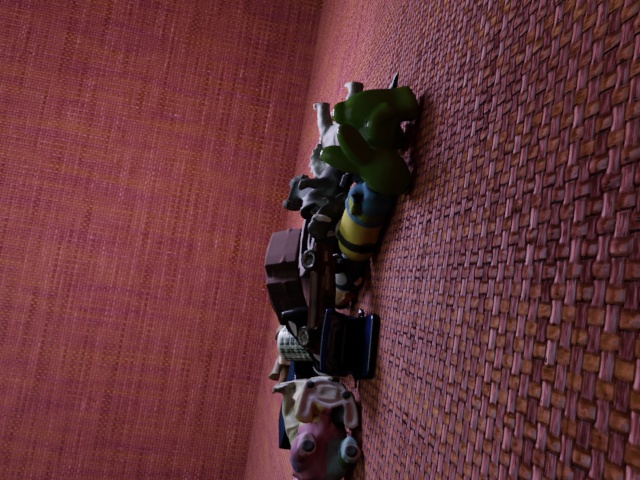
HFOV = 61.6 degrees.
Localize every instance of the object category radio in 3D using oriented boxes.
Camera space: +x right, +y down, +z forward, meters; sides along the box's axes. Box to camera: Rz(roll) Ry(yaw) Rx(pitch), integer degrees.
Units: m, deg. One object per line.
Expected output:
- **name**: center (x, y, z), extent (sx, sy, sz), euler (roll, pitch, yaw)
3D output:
- **radio**: center (-0.050, 0.400, 1.333), extent (0.131, 0.073, 0.229), euler (-101, 21, -66)

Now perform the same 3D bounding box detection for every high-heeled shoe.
- **high-heeled shoe**: center (-0.030, 0.224, 1.137), extent (0.248, 0.145, 0.086), euler (111, 167, -47)

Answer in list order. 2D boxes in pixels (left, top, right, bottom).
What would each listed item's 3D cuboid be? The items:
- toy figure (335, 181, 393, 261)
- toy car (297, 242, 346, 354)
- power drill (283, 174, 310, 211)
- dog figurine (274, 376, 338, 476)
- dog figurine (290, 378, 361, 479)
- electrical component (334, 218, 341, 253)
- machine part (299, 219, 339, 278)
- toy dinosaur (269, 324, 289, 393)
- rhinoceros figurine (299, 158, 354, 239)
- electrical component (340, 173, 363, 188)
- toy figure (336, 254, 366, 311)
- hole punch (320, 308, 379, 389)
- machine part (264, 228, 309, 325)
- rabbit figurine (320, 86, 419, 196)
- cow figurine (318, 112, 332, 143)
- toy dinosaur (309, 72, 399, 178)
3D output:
- **toy figure**: center (0.078, -0.040, 0.948), extent (0.180, 0.082, 0.089), euler (112, 166, -46)
- **toy car**: center (0.007, 0.105, 0.974), extent (0.053, 0.089, 0.202), euler (-3, 79, 46)
- **power drill**: center (-0.019, -0.073, 1.433), extent (0.207, 0.086, 0.231), euler (42, 119, 52)
- **dog figurine**: center (-0.016, 0.379, 1.088), extent (0.172, 0.121, 0.190), euler (12, -113, -66)
- **dog figurine**: center (-0.004, 0.373, 0.938), extent (0.192, 0.108, 0.219), euler (-91, 11, -48)
- **electrical component**: center (0.061, -0.019, 1.114), extent (0.134, 0.058, 0.115), euler (122, 158, -70)
- **machine part**: center (-0.002, -0.003, 1.137), extent (0.179, 0.056, 0.179), euler (-170, 90, -81)
- **toy dinosaur**: center (-0.077, 0.251, 1.590), extent (0.199, 0.105, 0.470), euler (-92, 19, -70)
- **rhinoceros figurine**: center (0.021, -0.087, 1.040), extent (0.073, 0.112, 0.190), euler (77, -144, -57)
- **electrical component**: center (0.085, -0.131, 0.961), extent (0.119, 0.048, 0.074), euler (-54, -10, -41)
- **toy figure**: center (0.048, 0.084, 1.064), extent (0.064, 0.058, 0.154), euler (-107, 27, -49)
- **hole punch**: center (0.042, 0.178, 0.916), extent (0.115, 0.092, 0.142), euler (114, 161, -73)
- **machine part**: center (-0.066, 0.090, 1.295), extent (0.201, 0.087, 0.200), euler (-81, -21, -53)
- **rabbit figurine**: center (0.089, -0.151, 0.847), extent (0.121, 0.159, 0.170), euler (128, 137, -53)
- **cow figurine**: center (0.040, -0.280, 1.477), extent (0.195, 0.085, 0.127), euler (148, 138, -76)
- **toy dinosaur**: center (0.067, -0.214, 1.135), extent (0.405, 0.131, 0.192), euler (-174, 81, -77)
